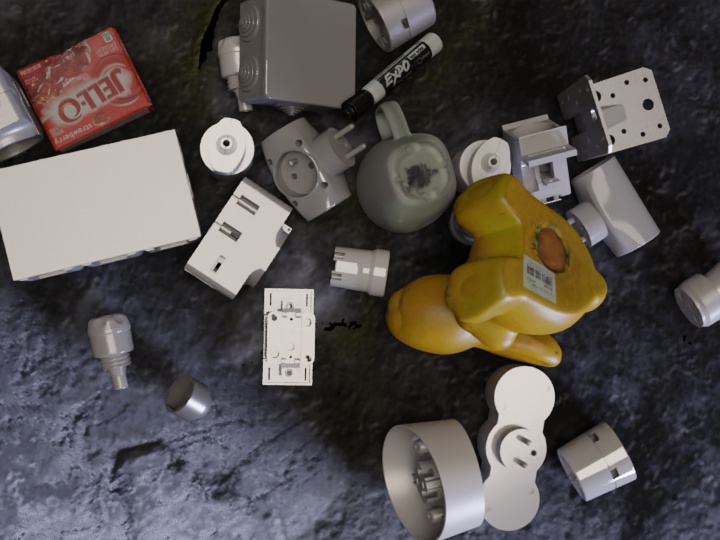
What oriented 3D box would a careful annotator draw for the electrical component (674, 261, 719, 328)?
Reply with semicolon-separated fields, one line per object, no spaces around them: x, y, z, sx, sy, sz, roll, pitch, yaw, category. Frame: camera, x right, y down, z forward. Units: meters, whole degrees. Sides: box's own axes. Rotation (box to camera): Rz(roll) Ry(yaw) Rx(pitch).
0.310;0.019;0.937;0.055;0.045;0.045;-30;92;-5;electrical component

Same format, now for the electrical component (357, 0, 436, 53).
0.032;-0.219;0.908;0.047;0.055;0.055;-30;92;-10;electrical component

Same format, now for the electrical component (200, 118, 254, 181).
-0.108;-0.098;0.877;0.043;0.081;0.043;0;89;-6;electrical component

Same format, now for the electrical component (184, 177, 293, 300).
-0.097;-0.023;0.891;0.056;0.050;0.089;34;84;-6;electrical component

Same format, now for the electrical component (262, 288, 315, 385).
-0.058;0.055;0.889;0.042;0.064;0.081;1;87;-8;electrical component

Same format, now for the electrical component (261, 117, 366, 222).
-0.031;-0.092;0.895;0.079;0.044;0.077;-30;93;26;electrical component

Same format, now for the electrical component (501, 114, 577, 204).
0.151;-0.093;0.912;0.042;0.081;0.063;-14;113;-6;electrical component

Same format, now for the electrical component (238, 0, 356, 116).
-0.053;-0.177;0.885;0.100;0.048;0.099;1;89;-37;electrical component

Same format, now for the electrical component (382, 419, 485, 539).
0.062;0.172;0.885;0.064;0.099;0.099;-11;90;-12;electrical component

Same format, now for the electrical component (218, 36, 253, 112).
-0.100;-0.164;0.903;0.035;0.035;0.061;-7;92;-6;electrical component

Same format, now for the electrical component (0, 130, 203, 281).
-0.212;-0.051;0.875;0.150;0.062;0.089;-14;90;-6;electrical component

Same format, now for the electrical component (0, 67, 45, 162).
-0.289;-0.120;0.854;0.050;0.089;0.055;-27;92;-6;electrical component

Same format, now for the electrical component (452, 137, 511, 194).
0.103;-0.086;0.899;0.043;0.081;0.043;0;89;-6;electrical component

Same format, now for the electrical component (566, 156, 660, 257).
0.205;-0.046;0.928;0.079;0.043;0.077;-32;92;-6;electrical component

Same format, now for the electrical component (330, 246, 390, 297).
0.000;0.000;0.909;0.046;0.040;0.040;8;88;0;electrical component

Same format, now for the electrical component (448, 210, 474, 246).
0.098;-0.042;0.915;0.040;0.046;0.040;0;88;-5;electrical component

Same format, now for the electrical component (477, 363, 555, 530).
0.131;0.149;0.902;0.052;0.074;0.138;9;88;-6;electrical component

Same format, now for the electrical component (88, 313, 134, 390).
-0.203;0.068;0.888;0.035;0.035;0.061;-11;93;-6;electrical component

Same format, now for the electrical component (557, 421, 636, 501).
0.201;0.165;0.919;0.047;0.055;0.055;-27;92;-2;electrical component
